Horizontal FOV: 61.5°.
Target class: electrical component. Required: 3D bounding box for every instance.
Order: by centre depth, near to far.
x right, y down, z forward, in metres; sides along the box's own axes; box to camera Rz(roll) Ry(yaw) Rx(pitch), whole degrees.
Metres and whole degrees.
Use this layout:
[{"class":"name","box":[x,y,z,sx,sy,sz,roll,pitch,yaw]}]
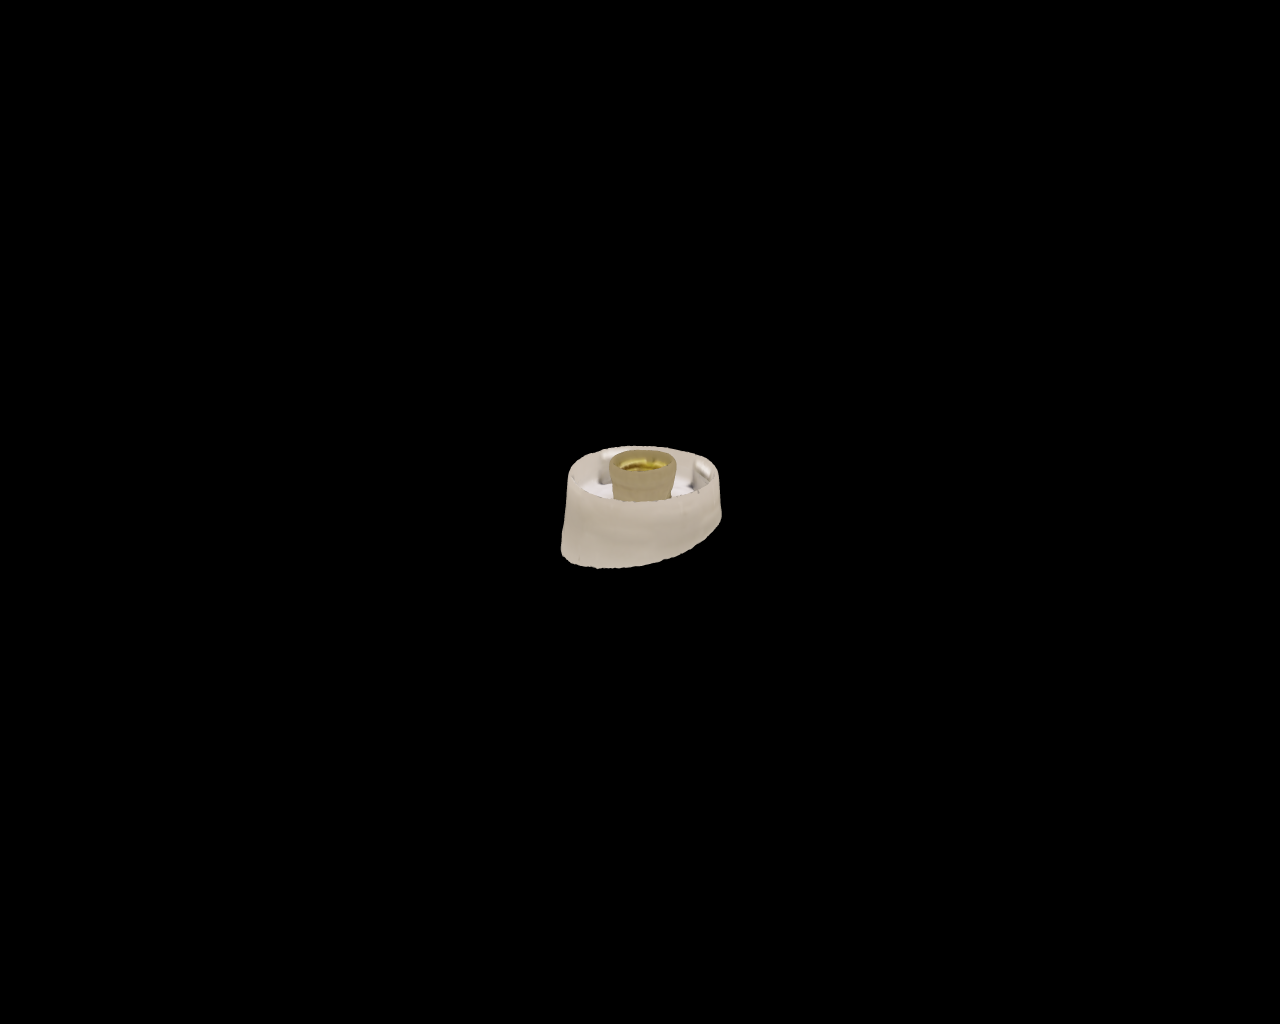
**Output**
[{"class":"electrical component","box":[0.001,-0.003,0.650,0.099,0.064,0.099,0,24,0]}]
